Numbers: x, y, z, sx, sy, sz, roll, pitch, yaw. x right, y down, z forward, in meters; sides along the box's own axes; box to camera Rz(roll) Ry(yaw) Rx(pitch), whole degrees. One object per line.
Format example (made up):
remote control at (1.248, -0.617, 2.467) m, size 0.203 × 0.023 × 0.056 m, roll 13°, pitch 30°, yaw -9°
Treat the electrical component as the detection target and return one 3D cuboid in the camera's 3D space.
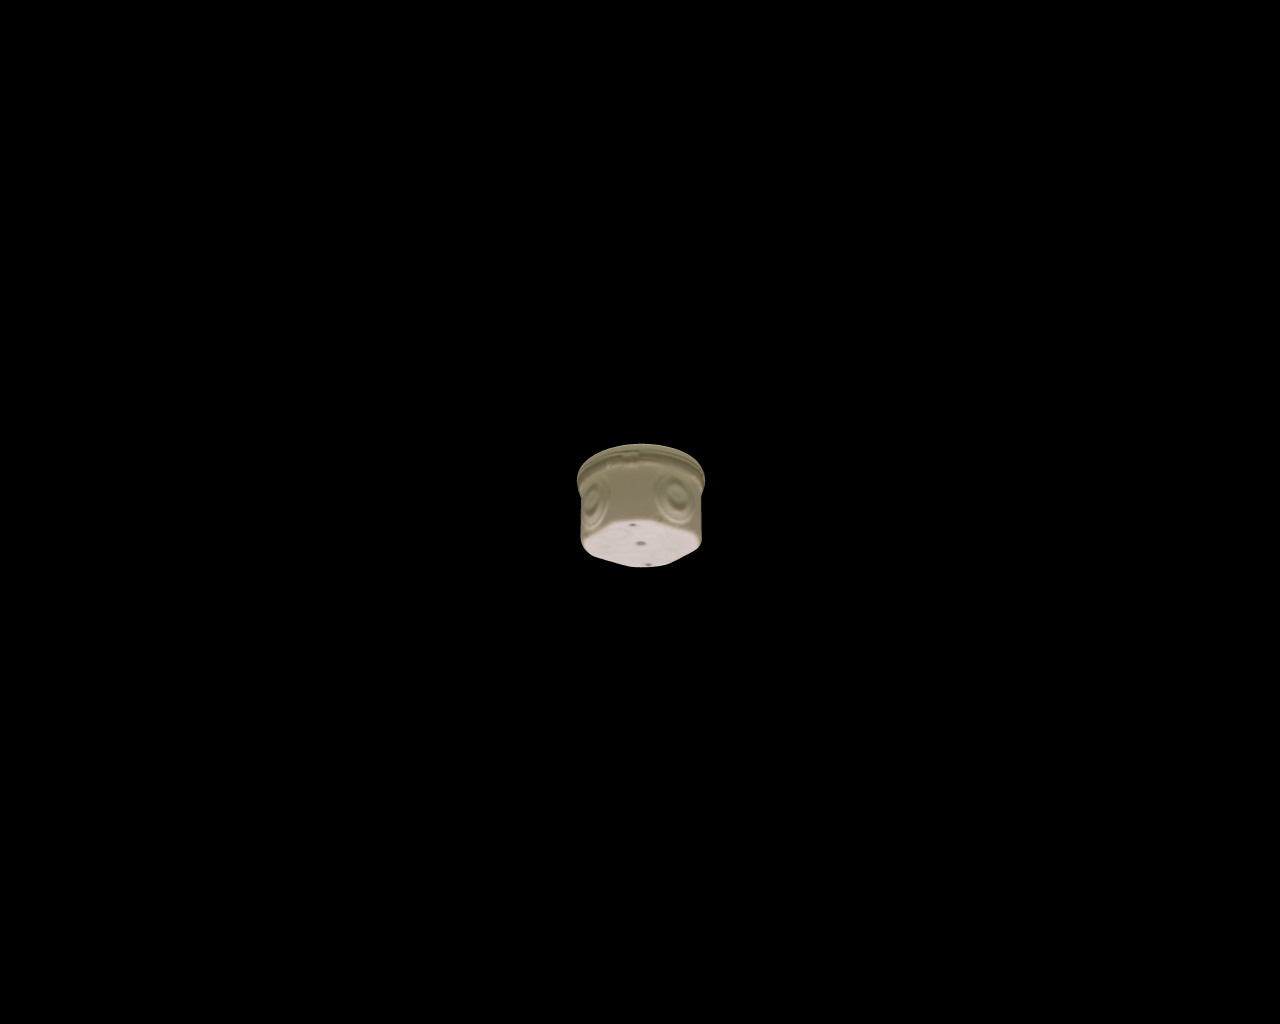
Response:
electrical component at (0.001, -0.003, 0.650) m, size 0.080 × 0.051 × 0.080 m, roll 0°, pitch -27°, yaw 0°
